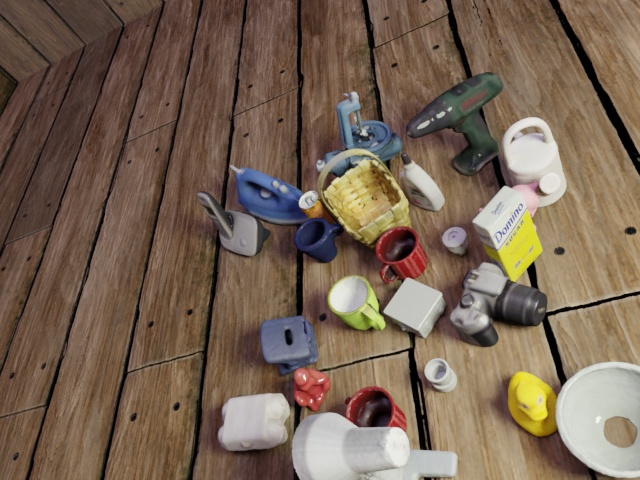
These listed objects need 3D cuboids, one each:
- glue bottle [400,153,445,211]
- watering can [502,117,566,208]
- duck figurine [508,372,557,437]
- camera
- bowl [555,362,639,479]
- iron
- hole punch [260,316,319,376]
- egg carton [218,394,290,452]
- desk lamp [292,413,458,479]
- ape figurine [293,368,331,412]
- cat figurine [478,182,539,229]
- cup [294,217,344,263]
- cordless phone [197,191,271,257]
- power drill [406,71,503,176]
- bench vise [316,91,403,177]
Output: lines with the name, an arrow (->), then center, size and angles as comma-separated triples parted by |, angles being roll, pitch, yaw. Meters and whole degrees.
glue bottle -> 0.207, -0.129, 1.230 | 0.077, 0.174, 0.037 | 19, 68, 41
watering can -> 0.413, -0.154, 1.103 | 0.101, 0.195, 0.172 | -41, 45, -2
duck figurine -> 0.334, 0.252, 0.913 | 0.077, 0.086, 0.104 | -27, 46, 12
camera -> 0.319, 0.116, 1.018 | 0.136, 0.101, 0.143 | 15, 66, 40
bowl -> 0.438, 0.269, 0.840 | 0.167, 0.075, 0.167 | -17, 49, 21
iron -> -0.123, -0.125, 1.462 | 0.257, 0.142, 0.119 | 20, 69, 41
hole punch -> -0.065, 0.211, 1.197 | 0.101, 0.091, 0.108 | -26, 46, 13
egg carton -> -0.132, 0.363, 1.136 | 0.150, 0.070, 0.107 | -15, 50, 23
desk lamp -> 0.088, 0.348, 0.903 | 0.202, 0.214, 0.118 | -9, 52, 27
ape figurine -> -0.024, 0.280, 1.115 | 0.077, 0.092, 0.076 | -28, 46, 12
cat figurine -> 0.371, -0.062, 1.112 | 0.127, 0.118, 0.067 | -16, 49, 22
cup -> 0.012, 0.005, 1.307 | 0.117, 0.095, 0.091 | -18, 48, 20
cordless phone -> -0.224, -0.046, 1.434 | 0.147, 0.186, 0.094 | 13, 64, 39
power drill -> 0.304, -0.241, 1.231 | 0.230, 0.209, 0.075 | -42, 45, -3
bench vise -> 0.077, -0.234, 1.363 | 0.207, 0.220, 0.121 | -43, 45, -3
